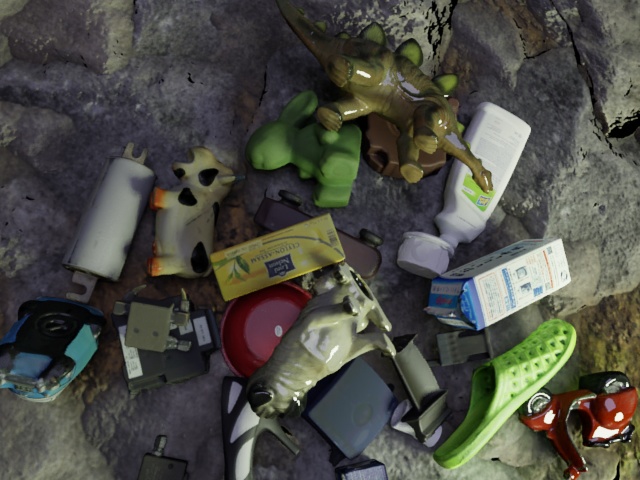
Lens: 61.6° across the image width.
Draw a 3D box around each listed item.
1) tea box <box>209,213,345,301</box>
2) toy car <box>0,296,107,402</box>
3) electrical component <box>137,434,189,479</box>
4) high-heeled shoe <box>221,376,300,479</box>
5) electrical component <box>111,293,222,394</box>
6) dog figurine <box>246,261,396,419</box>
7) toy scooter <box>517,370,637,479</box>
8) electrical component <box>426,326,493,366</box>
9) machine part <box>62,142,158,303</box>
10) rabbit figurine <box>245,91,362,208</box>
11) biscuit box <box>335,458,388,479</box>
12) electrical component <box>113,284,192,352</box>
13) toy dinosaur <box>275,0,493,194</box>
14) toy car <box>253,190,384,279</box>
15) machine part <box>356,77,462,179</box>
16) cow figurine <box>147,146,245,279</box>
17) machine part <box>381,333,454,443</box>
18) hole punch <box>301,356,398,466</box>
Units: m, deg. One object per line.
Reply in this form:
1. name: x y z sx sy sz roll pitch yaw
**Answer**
1. tea box: -0.056 0.021 0.739 0.170 0.098 0.068 -20 90 2
2. toy car: -0.347 0.151 0.689 0.109 0.162 0.102 14 117 -11
3. electrical component: -0.206 0.309 0.710 0.063 0.021 0.094 12 72 -5
4. high-heeled shoe: -0.138 0.303 0.694 0.145 0.086 0.249 39 68 7
5. electrical component: -0.206 0.140 0.740 0.134 0.058 0.115 -13 78 -12
6. dog figurine: -0.015 0.129 0.704 0.190 0.172 0.121 -35 101 13
7. toy scooter: 0.383 0.269 0.779 0.184 0.075 0.135 -10 76 -8
8. electrical component: 0.189 0.157 0.782 0.119 0.074 0.047 -11 78 17
9. machine part: -0.297 -0.029 0.764 0.079 0.079 0.243 16 72 -4
10. rabbit figurine: -0.025 -0.147 0.815 0.170 0.121 0.159 9 68 -2
11. biscuit box: 0.071 0.400 0.704 0.063 0.059 0.202 -8 75 -12
12. electrical component: -0.216 0.101 0.699 0.102 0.045 0.078 5 102 -4
13. toy dinosaur: 0.078 -0.234 0.787 0.471 0.105 0.198 41 47 4
14. toy car: -0.002 -0.002 0.812 0.202 0.053 0.089 25 93 1
15. machine part: 0.146 -0.186 0.884 0.179 0.056 0.179 2 75 -7
16. cow figurine: -0.180 -0.041 0.775 0.127 0.085 0.195 6 82 -26
17. machine part: 0.133 0.200 0.740 0.084 0.039 0.139 -22 88 -32
18. hole punch: 0.040 0.226 0.737 0.116 0.092 0.142 43 70 1
